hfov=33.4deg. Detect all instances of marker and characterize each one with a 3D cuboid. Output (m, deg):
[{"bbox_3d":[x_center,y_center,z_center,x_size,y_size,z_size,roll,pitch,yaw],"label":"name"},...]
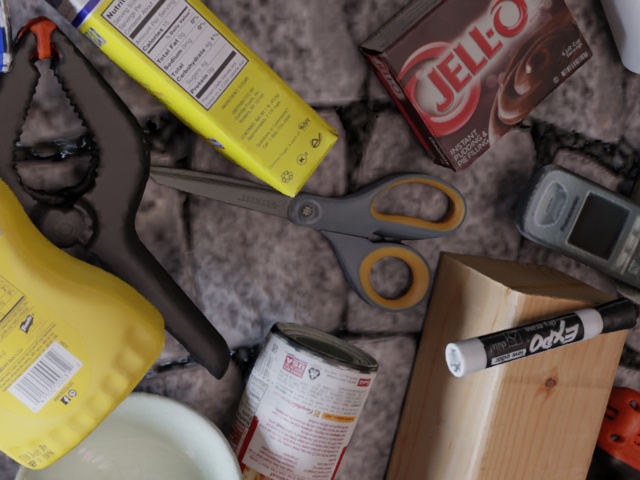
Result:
[{"bbox_3d":[0.127,0.053,0.594,0.121,0.020,0.020,-12,110,-21],"label":"marker"}]

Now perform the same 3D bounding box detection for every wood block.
[{"bbox_3d":[0.110,0.122,0.669,0.090,0.090,0.206,8,102,-27],"label":"wood block"}]

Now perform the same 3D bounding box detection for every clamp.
[{"bbox_3d":[-0.122,-0.006,0.546,0.164,0.036,0.210,-1,106,-21],"label":"clamp"}]

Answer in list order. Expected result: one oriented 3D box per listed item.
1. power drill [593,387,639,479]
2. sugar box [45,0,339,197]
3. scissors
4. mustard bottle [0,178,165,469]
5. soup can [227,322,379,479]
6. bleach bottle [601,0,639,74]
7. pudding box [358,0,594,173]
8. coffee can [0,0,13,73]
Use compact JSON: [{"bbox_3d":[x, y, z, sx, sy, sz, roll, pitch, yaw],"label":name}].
[{"bbox_3d":[0.232,0.216,0.777,0.184,0.057,0.187,31,88,-26],"label":"power drill"},{"bbox_3d":[-0.077,-0.096,0.511,0.176,0.093,0.048,38,87,-29],"label":"sugar box"},{"bbox_3d":[-0.004,0.001,0.620,0.201,0.016,0.096,-4,107,-25],"label":"scissors"},{"bbox_3d":[-0.170,0.015,0.487,0.096,0.058,0.191,-44,109,8],"label":"mustard bottle"},{"bbox_3d":[-0.015,0.106,0.617,0.068,0.069,0.102,19,96,-29],"label":"soup can"},{"bbox_3d":[0.187,-0.226,0.618,0.102,0.068,0.251,-32,114,-11],"label":"bleach bottle"},{"bbox_3d":[0.091,-0.109,0.619,0.113,0.039,0.090,-42,119,-8],"label":"pudding box"},{"bbox_3d":[-0.210,-0.105,0.438,0.140,0.103,0.103,-16,112,-21],"label":"coffee can"}]
